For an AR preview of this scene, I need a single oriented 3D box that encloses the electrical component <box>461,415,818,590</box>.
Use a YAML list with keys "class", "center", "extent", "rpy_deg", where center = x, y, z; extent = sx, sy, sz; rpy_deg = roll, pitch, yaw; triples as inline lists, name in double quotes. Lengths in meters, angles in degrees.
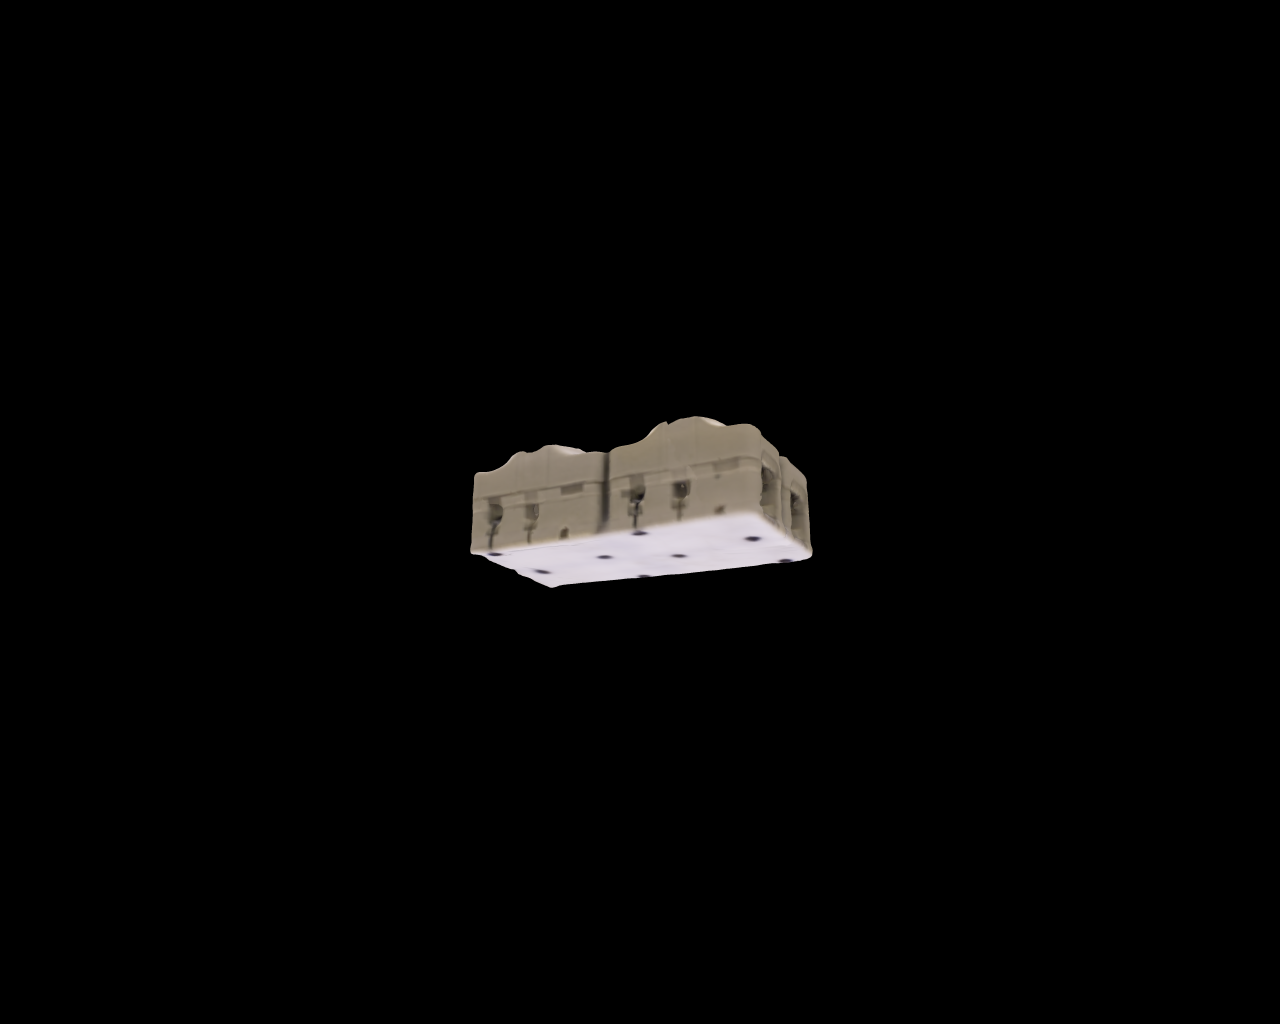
- class: "electrical component"
  center: [0.001, -0.003, 0.650]
  extent: [0.186, 0.060, 0.105]
  rpy_deg: [-8, -19, 24]
